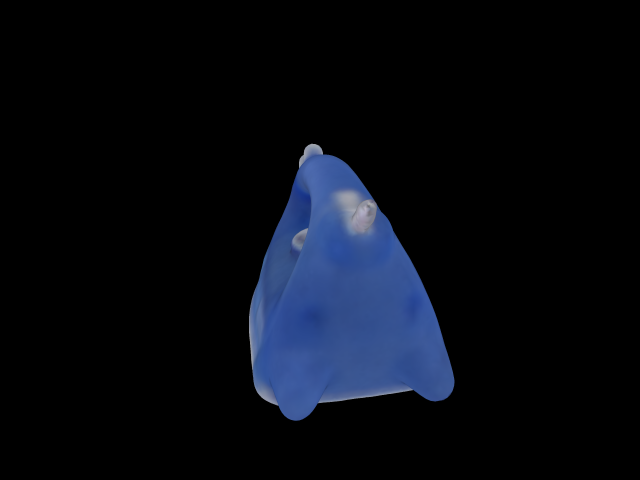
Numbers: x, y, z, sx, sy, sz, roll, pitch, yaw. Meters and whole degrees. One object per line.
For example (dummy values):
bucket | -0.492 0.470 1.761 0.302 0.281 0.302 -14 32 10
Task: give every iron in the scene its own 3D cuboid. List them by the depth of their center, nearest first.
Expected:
iron | 0.004 0.001 0.400 0.119 0.141 0.258 -5 24 -10
